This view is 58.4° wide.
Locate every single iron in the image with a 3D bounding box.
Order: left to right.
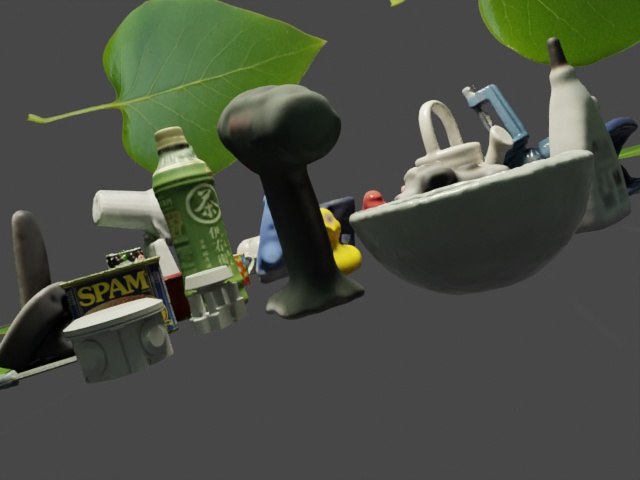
[{"bbox_3d":[-0.061,-0.016,0.905,0.119,0.141,0.258,-16,3,-11],"label":"iron"}]

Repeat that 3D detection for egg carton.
[{"bbox_3d":[-0.085,0.018,1.124,0.151,0.069,0.107,-18,3,-38],"label":"egg carton"}]

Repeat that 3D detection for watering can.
[{"bbox_3d":[0.200,-0.115,0.849,0.172,0.194,0.101,-15,3,21],"label":"watering can"}]

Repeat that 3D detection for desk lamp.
[{"bbox_3d":[-0.289,0.008,0.981,0.204,0.213,0.117,-18,4,-37],"label":"desk lamp"}]

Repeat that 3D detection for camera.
[{"bbox_3d":[0.148,-0.045,0.700,0.143,0.101,0.136,-16,3,-7],"label":"camera"}]

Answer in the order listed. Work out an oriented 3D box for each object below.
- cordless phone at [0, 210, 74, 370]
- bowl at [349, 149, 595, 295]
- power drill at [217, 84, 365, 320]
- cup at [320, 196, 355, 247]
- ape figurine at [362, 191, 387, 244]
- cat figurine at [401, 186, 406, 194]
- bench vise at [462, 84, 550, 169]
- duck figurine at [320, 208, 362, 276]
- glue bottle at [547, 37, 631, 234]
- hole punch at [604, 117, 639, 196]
[{"bbox_3d":[-0.348,0.054,0.683,0.094,0.185,0.147,-17,3,-18],"label":"cordless phone"},{"bbox_3d":[0.109,-0.005,0.399,0.167,0.075,0.167,-16,3,1],"label":"bowl"},{"bbox_3d":[-0.035,-0.040,0.520,0.076,0.208,0.229,-17,3,-21],"label":"power drill"},{"bbox_3d":[0.026,-0.023,1.025,0.091,0.095,0.118,-15,3,12],"label":"cup"},{"bbox_3d":[0.095,-0.037,0.958,0.078,0.092,0.076,-17,3,-14],"label":"ape figurine"},{"bbox_3d":[0.195,-0.079,0.958,0.128,0.118,0.067,-17,3,-14],"label":"cat figurine"},{"bbox_3d":[0.337,-0.174,0.983,0.207,0.220,0.122,-15,3,11],"label":"bench vise"},{"bbox_3d":[0.007,0.003,0.719,0.077,0.086,0.104,-16,3,1],"label":"duck figurine"},{"bbox_3d":[0.230,-0.097,0.511,0.078,0.173,0.037,-18,4,-40],"label":"glue bottle"},{"bbox_3d":[0.320,-0.088,0.676,0.109,0.091,0.100,-18,4,-42],"label":"hole punch"}]
